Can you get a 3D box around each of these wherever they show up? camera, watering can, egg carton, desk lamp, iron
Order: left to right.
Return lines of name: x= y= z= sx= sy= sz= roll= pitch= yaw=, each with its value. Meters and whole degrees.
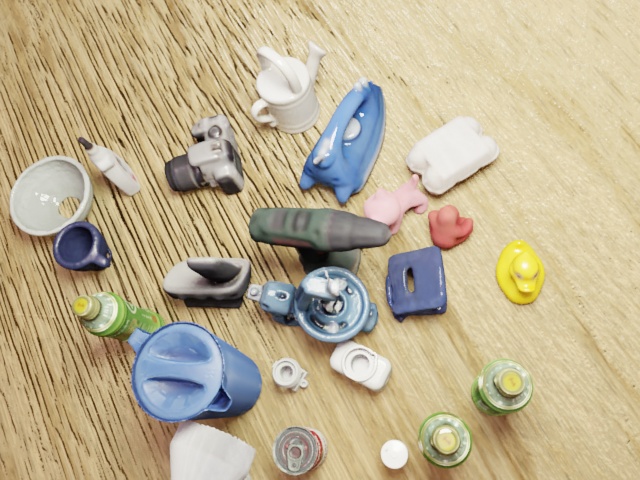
camera: x=-0.225 y=-0.156 z=1.083 sx=0.136 sy=0.101 sz=0.143 roll=-15 pitch=69 yaw=5
desk lamp: x=-0.163 y=0.373 z=0.831 sx=0.117 sy=0.214 sz=0.203 roll=12 pitch=74 yaw=14
watering can: x=-0.061 y=-0.291 z=1.049 sx=0.100 sy=0.194 sz=0.173 roll=21 pitch=76 yaw=16
iron: x=0.050 y=-0.205 z=1.029 sx=0.118 sy=0.141 sz=0.258 roll=21 pitch=76 yaw=16
egg carton: x=0.233 y=-0.151 z=1.016 sx=0.150 sy=0.069 sz=0.107 roll=-33 pitch=69 yaw=-2

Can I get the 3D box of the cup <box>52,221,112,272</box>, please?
cup: x=-0.417 y=0.027 z=1.058 sx=0.117 sy=0.095 sz=0.092 roll=28 pitch=78 yaw=18

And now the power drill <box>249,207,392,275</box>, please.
power drill: x=0.009 y=0.003 z=0.929 sx=0.229 sy=0.209 sz=0.076 roll=8 pitch=73 yaw=13

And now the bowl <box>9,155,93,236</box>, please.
bowl: x=-0.509 y=-0.076 z=1.120 sx=0.167 sy=0.075 sz=0.167 roll=-3 pitch=71 yaw=9

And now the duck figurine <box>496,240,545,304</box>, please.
duck figurine: x=0.327 y=0.045 z=0.924 sx=0.077 sy=0.086 sz=0.104 roll=-3 pitch=71 yaw=9

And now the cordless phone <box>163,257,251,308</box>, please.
cordless phone: x=-0.204 y=0.053 z=0.963 sx=0.147 sy=0.185 sz=0.094 roll=-4 pitch=71 yaw=9

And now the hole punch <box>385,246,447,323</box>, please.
hole punch: x=0.158 y=0.073 z=0.942 sx=0.101 sy=0.091 sz=0.108 roll=-6 pitch=70 yaw=8

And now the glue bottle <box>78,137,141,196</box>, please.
glue bottle: x=-0.399 y=-0.146 z=1.071 sx=0.037 sy=0.173 sz=0.078 roll=-38 pitch=69 yaw=-4

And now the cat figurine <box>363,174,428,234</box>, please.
cat figurine: x=0.124 y=-0.063 z=0.980 sx=0.128 sy=0.118 sz=0.067 roll=-40 pitch=69 yaw=-5

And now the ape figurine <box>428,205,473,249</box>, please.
ape figurine: x=0.217 y=-0.030 z=0.966 sx=0.077 sy=0.092 sz=0.076 roll=35 pitch=81 yaw=19

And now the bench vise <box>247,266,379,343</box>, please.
bench vise: x=-0.020 y=0.102 z=0.894 sx=0.207 sy=0.220 sz=0.121 roll=-10 pitch=70 yaw=7
